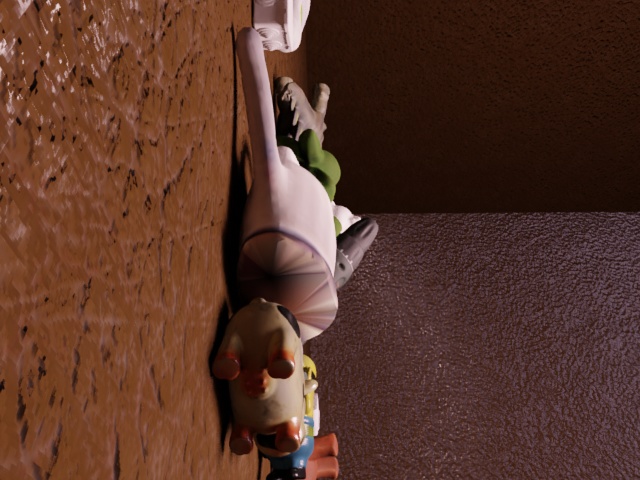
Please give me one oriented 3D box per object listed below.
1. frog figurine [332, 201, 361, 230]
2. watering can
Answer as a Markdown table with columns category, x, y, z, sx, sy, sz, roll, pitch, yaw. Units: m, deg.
| category | x | y | z | sx | sy | sz | roll | pitch | yaw |
| --- | --- | --- | --- | --- | --- | --- | --- | --- | --- |
| frog figurine | 0.003 | -0.054 | 1.080 | 0.139 | 0.159 | 0.121 | -31 | 119 | -65 |
| watering can | -0.045 | -0.037 | 0.573 | 0.230 | 0.104 | 0.340 | -90 | 166 | -52 |
